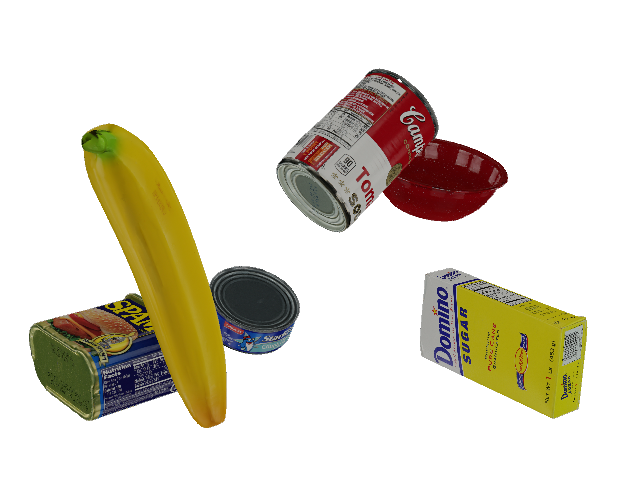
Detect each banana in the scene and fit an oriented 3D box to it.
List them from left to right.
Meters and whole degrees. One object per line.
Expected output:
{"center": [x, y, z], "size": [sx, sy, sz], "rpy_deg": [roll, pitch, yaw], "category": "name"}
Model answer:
{"center": [-0.089, 0.012, 0.569], "size": [0.037, 0.198, 0.069], "rpy_deg": [-10, 35, 13], "category": "banana"}

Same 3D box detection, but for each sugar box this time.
{"center": [0.172, 0.095, 1.032], "size": [0.048, 0.093, 0.177], "rpy_deg": [-12, 22, -40], "category": "sugar box"}

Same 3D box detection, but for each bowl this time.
{"center": [0.127, -0.066, 1.212], "size": [0.162, 0.055, 0.162], "rpy_deg": [8, 26, -4], "category": "bowl"}

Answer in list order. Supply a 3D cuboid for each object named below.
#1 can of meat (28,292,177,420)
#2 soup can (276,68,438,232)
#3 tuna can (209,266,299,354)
{"center": [-0.150, 0.083, 0.769], "size": [0.083, 0.057, 0.102], "rpy_deg": [-15, 23, -37], "category": "can of meat"}
{"center": [0.026, -0.064, 0.755], "size": [0.102, 0.068, 0.069], "rpy_deg": [-46, 20, -21], "category": "soup can"}
{"center": [-0.065, 0.064, 0.983], "size": [0.086, 0.034, 0.086], "rpy_deg": [14, 36, -10], "category": "tuna can"}
